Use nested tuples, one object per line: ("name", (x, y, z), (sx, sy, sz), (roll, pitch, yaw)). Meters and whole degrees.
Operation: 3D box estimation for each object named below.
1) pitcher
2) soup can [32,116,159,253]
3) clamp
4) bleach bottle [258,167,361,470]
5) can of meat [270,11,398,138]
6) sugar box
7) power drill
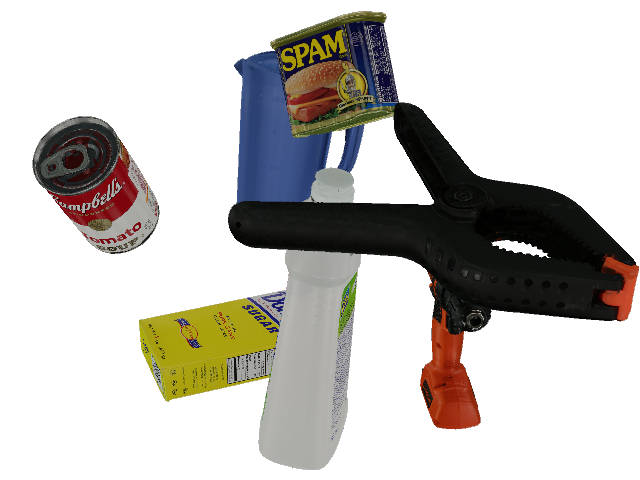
("pitcher", (-0.039, -0.120, 1.412), (0.144, 0.243, 0.149), (-3, 24, -23))
("soup can", (-0.173, -0.041, 0.834), (0.068, 0.068, 0.102), (0, -27, 12))
("clamp", (0.065, -0.007, 0.574), (0.164, 0.036, 0.210), (-30, 45, -33))
("bleach bottle", (-0.002, 0.056, 0.830), (0.068, 0.251, 0.102), (12, 33, 6))
("can of meat", (0.013, -0.137, 0.900), (0.102, 0.084, 0.057), (-11, 0, 38))
("sugar box", (-0.082, 0.099, 1.052), (0.176, 0.048, 0.093), (-13, 33, -18))
("power drill", (0.144, 0.104, 1.139), (0.057, 0.188, 0.184), (-1, 24, -2))
